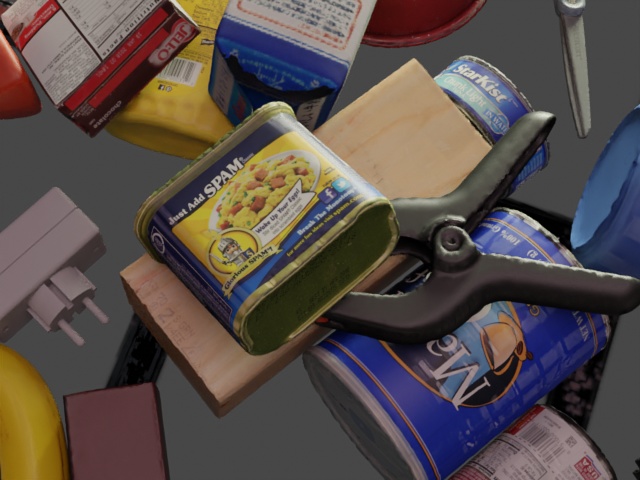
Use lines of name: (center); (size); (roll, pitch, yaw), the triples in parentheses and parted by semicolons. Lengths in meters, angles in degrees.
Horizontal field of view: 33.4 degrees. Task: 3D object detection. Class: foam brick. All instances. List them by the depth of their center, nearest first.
foam brick: (-0.111, 0.122, 0.591); (0.051, 0.053, 0.078); (-8, 74, -7)

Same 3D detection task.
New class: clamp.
clamp: (0.070, -0.003, 0.554); (0.171, 0.039, 0.120); (-11, 59, -3)

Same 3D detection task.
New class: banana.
banana: (-0.171, 0.139, 0.592); (0.069, 0.037, 0.198); (-15, 74, 7)

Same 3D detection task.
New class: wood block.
wood block: (-0.004, 0.001, 0.616); (0.206, 0.091, 0.090); (-37, 81, -14)

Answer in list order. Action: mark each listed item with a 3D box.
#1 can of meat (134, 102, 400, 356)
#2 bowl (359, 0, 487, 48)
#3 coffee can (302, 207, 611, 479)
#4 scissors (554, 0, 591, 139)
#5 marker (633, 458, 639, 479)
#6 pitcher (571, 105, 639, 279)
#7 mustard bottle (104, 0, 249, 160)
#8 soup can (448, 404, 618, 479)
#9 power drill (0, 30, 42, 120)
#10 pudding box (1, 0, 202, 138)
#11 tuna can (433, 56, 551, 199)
can of meat: (-0.024, -0.005, 0.521); (0.102, 0.057, 0.084); (-40, 59, -11)
bowl: (0.048, -0.211, 0.701); (0.162, 0.055, 0.162); (1, 74, -5)
coffee can: (0.076, 0.063, 0.599); (0.140, 0.103, 0.103); (-36, 80, -14)
scissors: (0.184, -0.170, 0.721); (0.096, 0.016, 0.202); (-15, 76, -9)
marker: (0.218, 0.181, 0.621); (0.020, 0.020, 0.121); (-25, 78, -11)
pitcher: (0.276, 0.004, 0.605); (0.243, 0.149, 0.145); (23, 104, 0)
mustard bottle: (-0.066, -0.147, 0.669); (0.096, 0.058, 0.191); (13, 73, 13)
soup can: (0.107, 0.148, 0.595); (0.102, 0.068, 0.068); (-37, 80, -14)
power drill: (-0.266, -0.069, 0.630); (0.187, 0.057, 0.184); (-29, 78, -12)
pudding box: (-0.133, -0.127, 0.631); (0.090, 0.039, 0.114); (-43, 52, 4)
tuna can: (0.097, -0.067, 0.647); (0.033, 0.086, 0.086); (-39, 81, -12)
